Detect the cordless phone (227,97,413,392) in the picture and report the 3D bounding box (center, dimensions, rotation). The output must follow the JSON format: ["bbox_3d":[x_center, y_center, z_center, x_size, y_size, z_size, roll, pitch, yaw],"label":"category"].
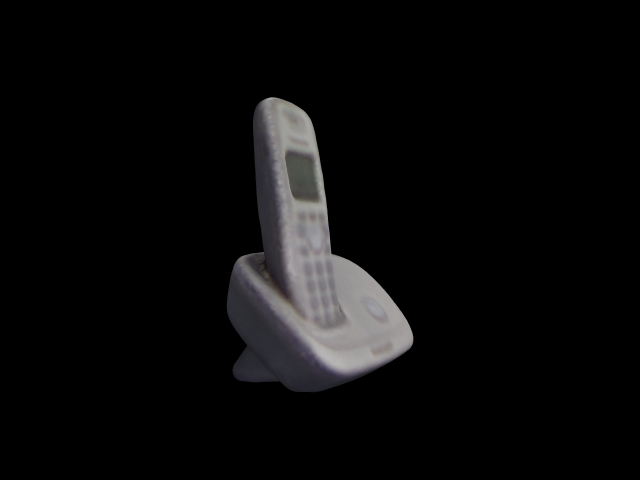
[{"bbox_3d":[0.004,0.001,0.400,0.093,0.185,0.148,0,0,29],"label":"cordless phone"}]
